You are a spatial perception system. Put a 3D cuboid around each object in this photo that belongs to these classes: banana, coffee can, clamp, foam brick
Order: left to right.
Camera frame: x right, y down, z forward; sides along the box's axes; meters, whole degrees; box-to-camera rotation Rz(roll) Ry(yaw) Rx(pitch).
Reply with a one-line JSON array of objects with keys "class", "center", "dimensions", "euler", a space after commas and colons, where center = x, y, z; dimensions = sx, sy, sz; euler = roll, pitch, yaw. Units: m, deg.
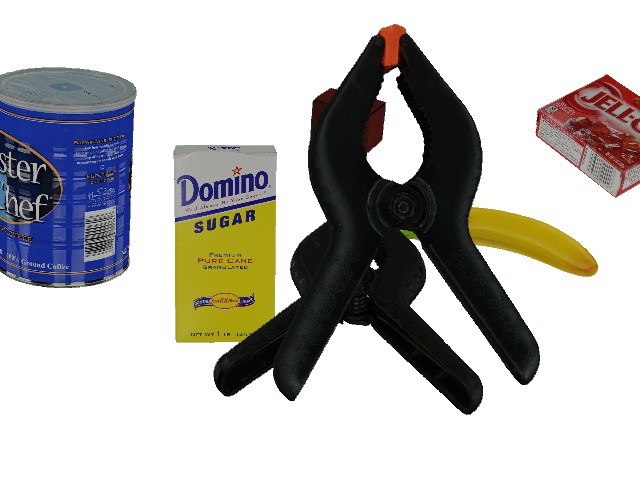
[{"class": "coffee can", "center": [-0.192, -0.049, 0.800], "dimensions": [0.103, 0.140, 0.103], "euler": [5, 22, -2]}, {"class": "foam brick", "center": [0.033, -0.144, 1.284], "dimensions": [0.078, 0.053, 0.051], "euler": [17, 32, 21]}, {"class": "clamp", "center": [0.033, 0.041, 0.721], "dimensions": [0.164, 0.036, 0.209], "euler": [9, 35, 8]}, {"class": "clamp", "center": [0.026, -0.007, 0.483], "dimensions": [0.120, 0.171, 0.039], "euler": [-12, -2, -10]}, {"class": "banana", "center": [0.173, -0.001, 1.039], "dimensions": [0.198, 0.037, 0.069], "euler": [8, 47, 19]}]

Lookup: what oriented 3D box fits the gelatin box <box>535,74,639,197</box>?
[{"class": "gelatin box", "center": [0.217, -0.081, 0.796], "dimensions": [0.073, 0.030, 0.089], "euler": [-27, 52, -22]}]

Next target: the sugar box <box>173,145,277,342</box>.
[{"class": "sugar box", "center": [-0.086, 0.003, 0.967], "dimensions": [0.093, 0.176, 0.048], "euler": [-1, 15, -5]}]
